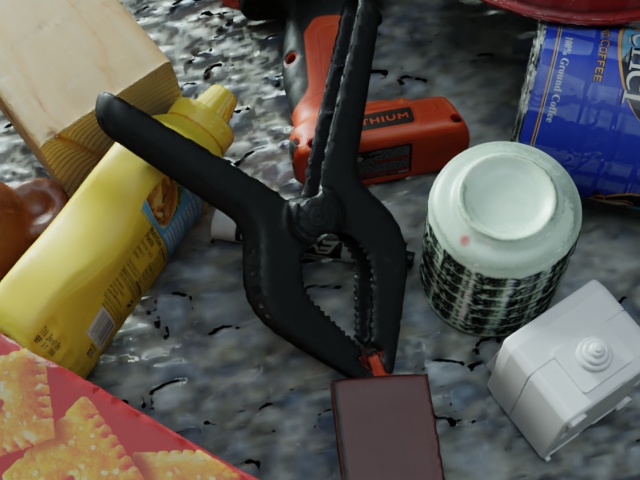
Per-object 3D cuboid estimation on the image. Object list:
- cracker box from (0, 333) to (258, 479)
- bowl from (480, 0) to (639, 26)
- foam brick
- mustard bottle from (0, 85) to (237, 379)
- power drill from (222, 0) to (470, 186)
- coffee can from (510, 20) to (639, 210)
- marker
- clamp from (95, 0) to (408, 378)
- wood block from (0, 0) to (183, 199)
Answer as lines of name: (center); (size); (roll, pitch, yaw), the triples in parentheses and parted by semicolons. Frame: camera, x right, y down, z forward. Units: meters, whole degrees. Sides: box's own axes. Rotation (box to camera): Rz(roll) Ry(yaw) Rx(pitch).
cracker box: (-0.118, 0.111, 0.508); (0.214, 0.164, 0.072); (28, 68, 13)
bowl: (0.141, -0.189, 0.614); (0.162, 0.055, 0.162); (3, 43, -3)
foam brick: (0.036, 0.115, 0.561); (0.051, 0.053, 0.078); (-7, 68, -1)
mustard bottle: (-0.106, -0.011, 0.597); (0.058, 0.096, 0.191); (29, 71, 15)
power drill: (0.034, -0.129, 0.666); (0.184, 0.057, 0.187); (-13, 64, 1)
coffee can: (0.184, -0.068, 0.607); (0.140, 0.103, 0.102); (13, 68, 8)
marker: (-0.004, 0.001, 0.630); (0.121, 0.020, 0.020); (11, 67, 6)
clamp: (-0.018, -0.014, 0.571); (0.164, 0.036, 0.210); (-19, 99, -19)
wood block: (-0.178, -0.131, 0.655); (0.090, 0.091, 0.206); (-36, 70, -12)
